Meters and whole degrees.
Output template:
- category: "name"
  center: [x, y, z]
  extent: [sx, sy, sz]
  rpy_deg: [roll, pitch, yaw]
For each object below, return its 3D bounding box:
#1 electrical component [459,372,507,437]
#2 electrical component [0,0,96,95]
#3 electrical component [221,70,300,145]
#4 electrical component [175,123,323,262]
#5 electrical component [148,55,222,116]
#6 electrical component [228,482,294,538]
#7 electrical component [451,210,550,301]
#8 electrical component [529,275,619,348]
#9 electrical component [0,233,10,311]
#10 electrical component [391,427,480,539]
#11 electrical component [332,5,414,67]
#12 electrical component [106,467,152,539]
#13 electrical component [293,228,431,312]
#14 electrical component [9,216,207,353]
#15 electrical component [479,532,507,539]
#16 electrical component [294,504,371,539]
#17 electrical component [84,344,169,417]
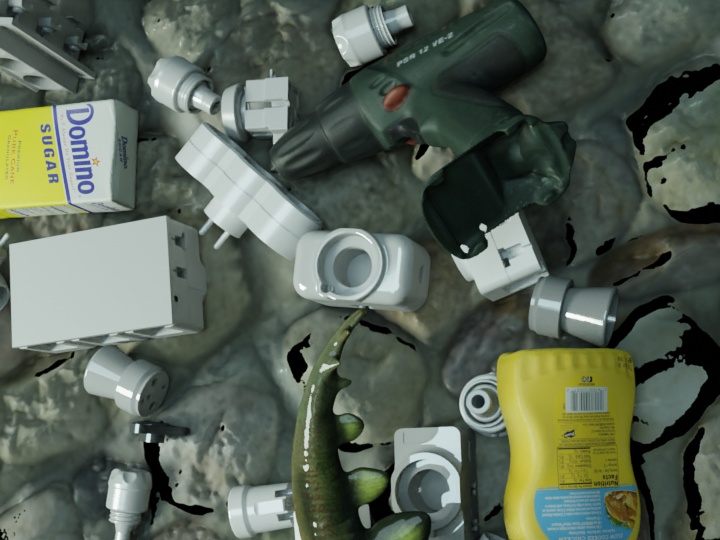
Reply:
- category: "electrical component"
  center: [0.092, 0.096, 0.776]
  extent: [0.048, 0.062, 0.048]
  rpy_deg: [-3, 80, 19]
- category: "electrical component"
  center: [-0.293, -0.204, 0.932]
  extent: [0.079, 0.121, 0.063]
  rpy_deg: [7, 81, 21]
- category: "electrical component"
  center: [-0.081, -0.131, 0.886]
  extent: [0.055, 0.048, 0.066]
  rpy_deg: [-2, 80, 12]
- category: "electrical component"
  center: [-0.102, -0.051, 0.875]
  extent: [0.138, 0.052, 0.073]
  rpy_deg: [42, 97, 21]
- category: "electrical component"
  center: [-0.145, -0.152, 0.913]
  extent: [0.062, 0.043, 0.043]
  rpy_deg: [32, 92, 20]
- category: "electrical component"
  center: [-0.074, 0.185, 0.834]
  extent: [0.046, 0.040, 0.040]
  rpy_deg: [-11, 78, 11]
- category: "electrical component"
  center: [0.096, -0.027, 0.802]
  extent: [0.056, 0.050, 0.089]
  rpy_deg: [-24, 74, 14]
- category: "electrical component"
  center: [0.154, 0.029, 0.775]
  extent: [0.055, 0.045, 0.045]
  rpy_deg: [11, 85, 22]
- category: "electrical component"
  center: [-0.342, -0.007, 0.959]
  extent: [0.077, 0.043, 0.079]
  rpy_deg: [41, 96, 21]
- category: "electrical component"
  center: [0.055, 0.160, 0.782]
  extent: [0.050, 0.056, 0.089]
  rpy_deg: [-5, 80, 19]
- category: "electrical component"
  center: [0.012, -0.192, 0.863]
  extent: [0.062, 0.043, 0.043]
  rpy_deg: [-20, 75, 14]
- category: "electrical component"
  center: [-0.190, 0.193, 0.876]
  extent: [0.035, 0.035, 0.061]
  rpy_deg: [6, 86, 20]
- category: "electrical component"
  center: [0.000, 0.000, 0.827]
  extent: [0.095, 0.059, 0.053]
  rpy_deg: [3, 82, 20]
- category: "electrical component"
  center: [-0.210, 0.015, 0.898]
  extent: [0.150, 0.062, 0.089]
  rpy_deg: [-9, 78, 18]
- category: "electrical component"
  center: [0.104, 0.239, 0.758]
  extent: [0.079, 0.044, 0.077]
  rpy_deg: [29, 92, 21]
- category: "electrical component"
  center: [-0.003, 0.214, 0.788]
  extent: [0.076, 0.047, 0.083]
  rpy_deg: [-13, 76, 36]
- category: "electrical component"
  center: [-0.193, 0.092, 0.888]
  extent: [0.055, 0.045, 0.045]
  rpy_deg: [22, 89, 21]
